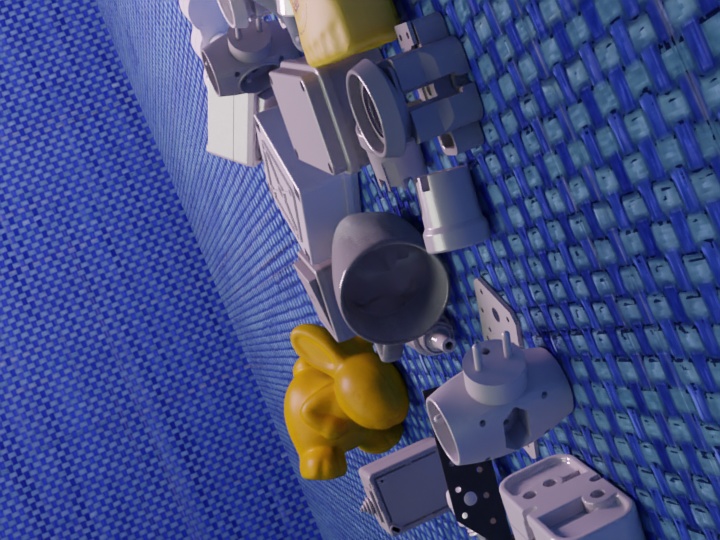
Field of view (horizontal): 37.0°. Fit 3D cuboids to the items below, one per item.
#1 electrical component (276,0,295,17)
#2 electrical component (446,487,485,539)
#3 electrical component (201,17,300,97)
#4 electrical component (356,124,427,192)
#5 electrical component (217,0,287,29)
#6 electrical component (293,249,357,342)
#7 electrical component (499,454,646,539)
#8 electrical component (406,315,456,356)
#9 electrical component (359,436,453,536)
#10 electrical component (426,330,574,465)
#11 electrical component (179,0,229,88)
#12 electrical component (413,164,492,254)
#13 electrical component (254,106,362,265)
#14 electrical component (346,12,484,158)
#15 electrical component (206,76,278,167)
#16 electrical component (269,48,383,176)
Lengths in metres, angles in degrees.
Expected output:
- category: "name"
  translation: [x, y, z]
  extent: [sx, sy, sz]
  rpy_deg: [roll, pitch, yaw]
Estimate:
- category: "electrical component"
  translation: [-0.042, -0.207, 0.737]
  extent: [0.045, 0.045, 0.055]
  rpy_deg: [-132, 23, -58]
- category: "electrical component"
  translation: [0.100, 0.210, 0.918]
  extent: [0.061, 0.035, 0.035]
  rpy_deg: [64, 168, 3]
- category: "electrical component"
  translation: [-0.094, -0.190, 0.920]
  extent: [0.079, 0.077, 0.044]
  rpy_deg: [98, 147, -68]
- category: "electrical component"
  translation: [0.022, -0.080, 0.706]
  extent: [0.040, 0.040, 0.046]
  rpy_deg: [53, 167, 50]
- category: "electrical component"
  translation: [-0.084, -0.227, 0.857]
  extent: [0.058, 0.057, 0.078]
  rpy_deg: [-158, 46, -74]
- category: "electrical component"
  translation: [-0.018, 0.023, 1.024]
  extent: [0.061, 0.061, 0.096]
  rpy_deg: [-134, 24, -61]
- category: "electrical component"
  translation: [0.129, 0.158, 0.640]
  extent: [0.095, 0.054, 0.059]
  rpy_deg: [-147, 36, -70]
- category: "electrical component"
  translation: [0.055, 0.049, 0.813]
  extent: [0.061, 0.035, 0.035]
  rpy_deg: [32, 143, 67]
- category: "electrical component"
  translation: [0.042, 0.203, 1.004]
  extent: [0.061, 0.096, 0.061]
  rpy_deg: [168, 80, -78]
- category: "electrical component"
  translation: [0.080, 0.068, 0.630]
  extent: [0.043, 0.077, 0.079]
  rpy_deg: [-125, 17, -47]
- category: "electrical component"
  translation: [-0.141, -0.230, 1.115]
  extent: [0.073, 0.052, 0.138]
  rpy_deg: [-129, 20, -53]
- category: "electrical component"
  translation: [0.054, -0.037, 0.646]
  extent: [0.040, 0.040, 0.046]
  rpy_deg: [-170, 64, -76]
- category: "electrical component"
  translation: [-0.045, -0.080, 0.963]
  extent: [0.108, 0.056, 0.108]
  rpy_deg: [84, 160, -54]
- category: "electrical component"
  translation: [0.028, -0.097, 0.601]
  extent: [0.058, 0.057, 0.078]
  rpy_deg: [-157, 46, -74]
- category: "electrical component"
  translation: [-0.102, -0.141, 1.006]
  extent: [0.061, 0.062, 0.096]
  rpy_deg: [20, 127, 21]
- category: "electrical component"
  translation: [-0.018, -0.116, 0.769]
  extent: [0.113, 0.057, 0.078]
  rpy_deg: [-145, 34, -69]
